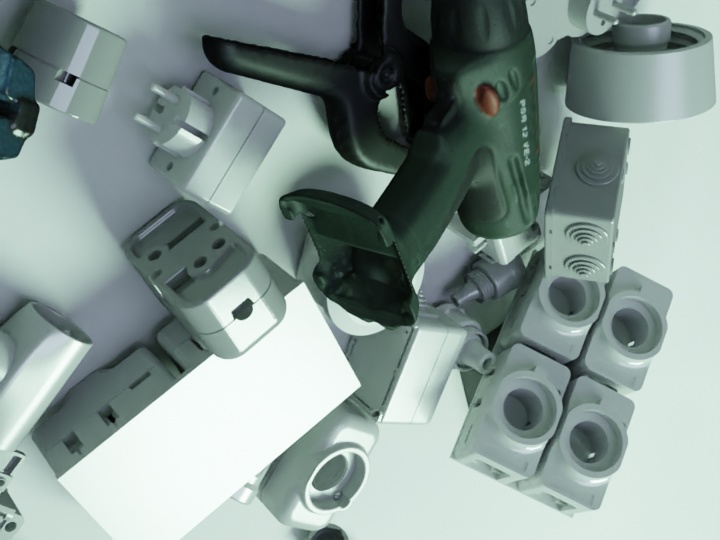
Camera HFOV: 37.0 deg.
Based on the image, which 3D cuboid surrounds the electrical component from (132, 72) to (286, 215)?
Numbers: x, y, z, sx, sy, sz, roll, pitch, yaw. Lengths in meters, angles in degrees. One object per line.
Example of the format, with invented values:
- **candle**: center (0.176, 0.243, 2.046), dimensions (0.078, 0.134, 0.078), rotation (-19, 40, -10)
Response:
- **electrical component**: center (-0.096, -0.081, 0.619), dimensions (0.077, 0.047, 0.065), rotation (28, 95, -44)

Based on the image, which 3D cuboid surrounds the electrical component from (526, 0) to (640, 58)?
- **electrical component**: center (0.153, -0.183, 0.732), dimensions (0.138, 0.074, 0.052), rotation (-29, 136, -28)

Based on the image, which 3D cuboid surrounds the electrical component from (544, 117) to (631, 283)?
- **electrical component**: center (0.165, -0.048, 0.779), dimensions (0.099, 0.048, 0.099), rotation (75, 27, -57)

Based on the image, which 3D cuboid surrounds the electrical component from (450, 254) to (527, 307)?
- **electrical component**: center (0.097, 0.009, 0.833), dimensions (0.061, 0.035, 0.035), rotation (-31, 130, -17)

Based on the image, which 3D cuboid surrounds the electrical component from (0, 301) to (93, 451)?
- **electrical component**: center (-0.206, 0.054, 0.611), dimensions (0.077, 0.043, 0.079), rotation (-54, 134, 0)

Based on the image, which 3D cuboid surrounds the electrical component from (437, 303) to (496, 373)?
- **electrical component**: center (0.078, 0.057, 0.825), dimensions (0.048, 0.062, 0.048), rotation (-19, 124, -30)

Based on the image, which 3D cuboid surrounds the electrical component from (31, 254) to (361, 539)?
- **electrical component**: center (-0.104, 0.088, 0.699), dimensions (0.186, 0.060, 0.105), rotation (-39, 132, -14)

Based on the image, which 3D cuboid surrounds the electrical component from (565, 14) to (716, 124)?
- **electrical component**: center (0.203, -0.151, 0.779), dimensions (0.108, 0.108, 0.060), rotation (-20, 119, -29)

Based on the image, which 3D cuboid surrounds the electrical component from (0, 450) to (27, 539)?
- **electrical component**: center (-0.231, 0.140, 0.626), dimensions (0.081, 0.064, 0.042), rotation (-54, 133, 0)

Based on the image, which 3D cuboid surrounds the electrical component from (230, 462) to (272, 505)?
- **electrical component**: center (-0.083, 0.136, 0.759), dimensions (0.040, 0.040, 0.046), rotation (37, 83, -44)

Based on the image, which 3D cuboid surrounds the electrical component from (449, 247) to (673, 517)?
- **electrical component**: center (0.158, 0.078, 0.821), dimensions (0.105, 0.060, 0.186), rotation (27, 70, -5)

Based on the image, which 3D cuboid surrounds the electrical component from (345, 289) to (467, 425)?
- **electrical component**: center (0.034, 0.059, 0.791), dimensions (0.061, 0.062, 0.096), rotation (9, 108, -41)

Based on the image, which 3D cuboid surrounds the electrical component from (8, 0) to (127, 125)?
- **electrical component**: center (-0.153, -0.108, 0.555), dimensions (0.055, 0.055, 0.047), rotation (21, 96, -43)

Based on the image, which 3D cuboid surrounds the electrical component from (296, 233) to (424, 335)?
- **electrical component**: center (0.000, 0.000, 0.739), dimensions (0.080, 0.051, 0.080), rotation (-19, 124, -30)

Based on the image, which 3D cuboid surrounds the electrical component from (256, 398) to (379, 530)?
- **electrical component**: center (-0.032, 0.138, 0.786), dimensions (0.054, 0.059, 0.095), rotation (25, 97, -44)

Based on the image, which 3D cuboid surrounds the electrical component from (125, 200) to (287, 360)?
- **electrical component**: center (-0.090, 0.008, 0.641), dimensions (0.054, 0.095, 0.059), rotation (-41, 133, -13)

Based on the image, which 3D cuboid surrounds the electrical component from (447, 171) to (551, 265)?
- **electrical component**: center (0.104, -0.043, 0.805), dimensions (0.081, 0.042, 0.063), rotation (-38, 136, -15)
